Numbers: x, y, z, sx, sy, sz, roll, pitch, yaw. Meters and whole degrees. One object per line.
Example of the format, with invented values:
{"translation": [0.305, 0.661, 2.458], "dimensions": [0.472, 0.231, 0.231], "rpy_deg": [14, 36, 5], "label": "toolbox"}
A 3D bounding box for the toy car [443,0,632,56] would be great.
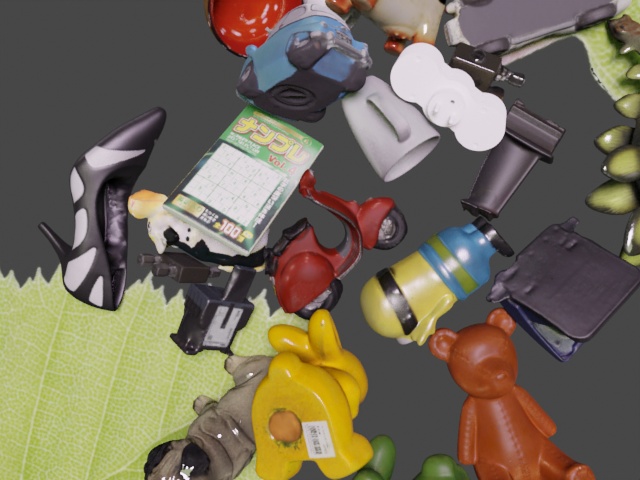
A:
{"translation": [0.239, -0.256, 0.596], "dimensions": [0.202, 0.056, 0.073], "rpy_deg": [-15, 99, 9], "label": "toy car"}

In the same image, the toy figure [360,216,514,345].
{"translation": [0.128, 0.042, 0.617], "dimensions": [0.180, 0.082, 0.089], "rpy_deg": [-42, 89, 10], "label": "toy figure"}

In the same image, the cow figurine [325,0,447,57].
{"translation": [0.060, -0.293, 0.561], "dimensions": [0.194, 0.086, 0.127], "rpy_deg": [23, 87, -37], "label": "cow figurine"}

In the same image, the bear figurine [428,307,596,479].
{"translation": [0.205, 0.186, 0.598], "dimensions": [0.120, 0.132, 0.195], "rpy_deg": [-15, 98, -4], "label": "bear figurine"}

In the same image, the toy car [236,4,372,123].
{"translation": [-0.018, -0.201, 0.586], "dimensions": [0.109, 0.162, 0.103], "rpy_deg": [14, 72, -32], "label": "toy car"}

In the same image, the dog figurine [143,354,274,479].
{"translation": [-0.094, 0.211, 0.598], "dimensions": [0.121, 0.190, 0.172], "rpy_deg": [38, 96, 2], "label": "dog figurine"}

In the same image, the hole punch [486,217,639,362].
{"translation": [0.269, 0.059, 0.598], "dimensions": [0.142, 0.092, 0.116], "rpy_deg": [-42, 57, -8], "label": "hole punch"}

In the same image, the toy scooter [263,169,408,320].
{"translation": [-0.001, -0.002, 0.619], "dimensions": [0.184, 0.075, 0.135], "rpy_deg": [-44, 109, 7], "label": "toy scooter"}

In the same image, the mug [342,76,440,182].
{"translation": [0.069, -0.132, 0.602], "dimensions": [0.081, 0.109, 0.107], "rpy_deg": [-39, 76, 7], "label": "mug"}

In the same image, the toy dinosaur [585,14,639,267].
{"translation": [0.414, -0.031, 0.572], "dimensions": [0.199, 0.105, 0.471], "rpy_deg": [-28, 82, 15], "label": "toy dinosaur"}

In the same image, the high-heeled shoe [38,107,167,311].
{"translation": [-0.237, -0.031, 0.655], "dimensions": [0.249, 0.086, 0.145], "rpy_deg": [-43, 93, 12], "label": "high-heeled shoe"}

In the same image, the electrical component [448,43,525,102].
{"translation": [0.166, -0.173, 0.605], "dimensions": [0.102, 0.078, 0.045], "rpy_deg": [25, 69, -2], "label": "electrical component"}

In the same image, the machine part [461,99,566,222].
{"translation": [0.217, -0.085, 0.619], "dimensions": [0.084, 0.039, 0.139], "rpy_deg": [34, 96, -2], "label": "machine part"}

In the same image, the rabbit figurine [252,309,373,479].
{"translation": [-0.005, 0.165, 0.600], "dimensions": [0.122, 0.173, 0.162], "rpy_deg": [-25, 82, 27], "label": "rabbit figurine"}

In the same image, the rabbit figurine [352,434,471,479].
{"translation": [0.090, 0.321, 0.626], "dimensions": [0.170, 0.121, 0.159], "rpy_deg": [-22, 98, 22], "label": "rabbit figurine"}

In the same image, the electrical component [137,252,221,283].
{"translation": [-0.170, 0.032, 0.657], "dimensions": [0.063, 0.094, 0.021], "rpy_deg": [24, 103, 42], "label": "electrical component"}

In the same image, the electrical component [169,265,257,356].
{"translation": [-0.122, 0.079, 0.644], "dimensions": [0.048, 0.075, 0.119], "rpy_deg": [30, 103, 43], "label": "electrical component"}

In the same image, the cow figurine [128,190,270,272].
{"translation": [-0.140, -0.011, 0.637], "dimensions": [0.167, 0.068, 0.098], "rpy_deg": [5, 110, -8], "label": "cow figurine"}
